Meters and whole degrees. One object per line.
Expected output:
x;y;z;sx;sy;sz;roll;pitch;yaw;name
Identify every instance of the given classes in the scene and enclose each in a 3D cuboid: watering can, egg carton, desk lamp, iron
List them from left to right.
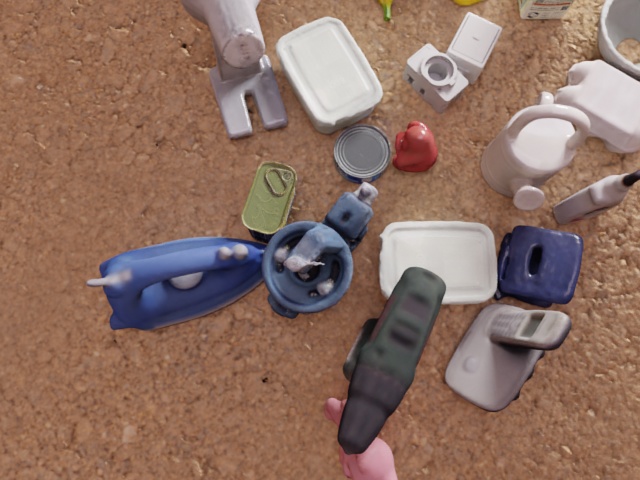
-0.174;0.039;0.768;0.258;0.118;0.141;-15;-12;-5;iron
-0.116;-0.281;0.803;0.118;0.203;0.213;-18;-11;-5;desk lamp
0.300;-0.126;0.791;0.101;0.173;0.194;-6;-12;-3;watering can
0.435;-0.204;0.875;0.150;0.107;0.069;31;-11;5;egg carton

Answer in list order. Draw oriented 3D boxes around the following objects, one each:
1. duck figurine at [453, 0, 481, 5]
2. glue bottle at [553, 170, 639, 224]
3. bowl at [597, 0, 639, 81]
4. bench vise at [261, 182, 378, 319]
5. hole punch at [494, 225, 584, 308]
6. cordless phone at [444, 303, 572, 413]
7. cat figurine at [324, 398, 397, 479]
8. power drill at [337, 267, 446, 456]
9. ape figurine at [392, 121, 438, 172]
0.254;-0.439;0.913;0.077;0.104;0.086;44;-10;8;duck figurine
0.392;-0.063;0.790;0.078;0.037;0.173;-17;-12;-5;glue bottle
0.505;-0.315;0.899;0.167;0.167;0.075;0;-12;-2;bowl
-0.004;-0.002;0.742;0.121;0.207;0.220;20;-12;3;bench vise
0.304;0.038;0.808;0.101;0.109;0.091;16;-12;2;hole punch
0.242;0.149;0.734;0.094;0.148;0.185;31;-11;5;cordless phone
0.053;0.262;0.738;0.067;0.128;0.118;-20;-11;-5;cat figurine
0.081;0.148;0.717;0.075;0.230;0.208;26;-12;4;power drill
0.140;-0.140;0.841;0.076;0.078;0.092;43;-10;8;ape figurine
